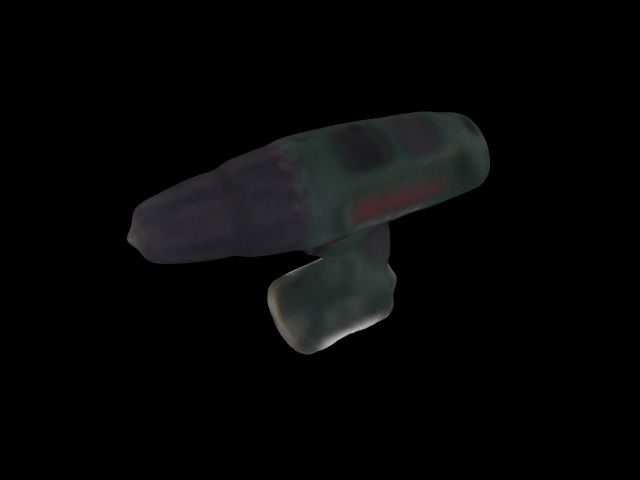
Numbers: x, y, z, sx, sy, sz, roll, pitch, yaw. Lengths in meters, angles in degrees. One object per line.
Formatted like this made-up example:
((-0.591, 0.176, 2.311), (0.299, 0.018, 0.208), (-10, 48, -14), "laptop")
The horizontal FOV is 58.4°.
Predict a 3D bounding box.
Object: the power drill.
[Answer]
((0.004, 0.001, 0.400), (0.230, 0.208, 0.075), (-25, 63, -14), "power drill")
